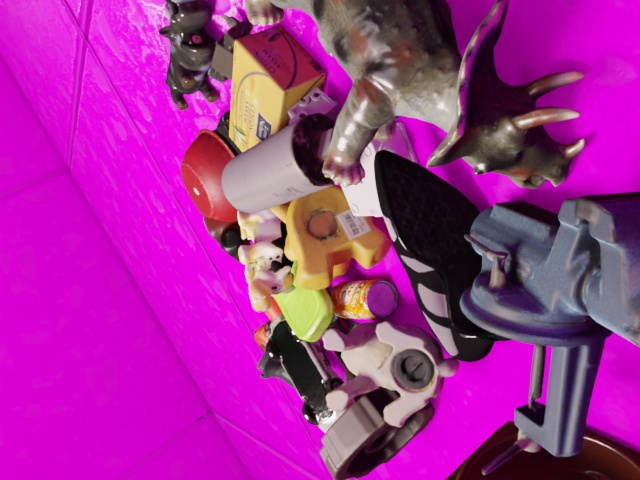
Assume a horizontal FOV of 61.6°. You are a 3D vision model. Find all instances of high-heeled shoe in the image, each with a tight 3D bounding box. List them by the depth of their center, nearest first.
[{"bbox_3d":[0.116,0.022,0.568,0.248,0.086,0.145,59,166,-1],"label":"high-heeled shoe"}]

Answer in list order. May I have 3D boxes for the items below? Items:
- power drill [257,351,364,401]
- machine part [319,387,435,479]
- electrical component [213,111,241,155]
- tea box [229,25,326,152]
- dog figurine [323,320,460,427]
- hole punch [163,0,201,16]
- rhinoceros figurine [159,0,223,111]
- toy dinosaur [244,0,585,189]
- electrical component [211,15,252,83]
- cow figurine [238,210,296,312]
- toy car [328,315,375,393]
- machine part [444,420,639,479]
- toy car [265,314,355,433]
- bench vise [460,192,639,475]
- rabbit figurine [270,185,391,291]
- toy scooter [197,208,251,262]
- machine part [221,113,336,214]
[{"bbox_3d":[-0.006,0.252,0.932,0.207,0.086,0.231,28,156,10],"label":"power drill"},{"bbox_3d":[0.082,0.275,0.781,0.056,0.179,0.179,49,153,34],"label":"machine part"},{"bbox_3d":[-0.111,-0.125,0.822,0.134,0.058,0.115,60,156,-3],"label":"electrical component"},{"bbox_3d":[-0.060,-0.166,0.678,0.098,0.068,0.169,49,152,19],"label":"tea box"},{"bbox_3d":[0.102,0.149,0.708,0.173,0.190,0.121,8,95,20],"label":"dog figurine"},{"bbox_3d":[-0.128,-0.325,0.584,0.092,0.116,0.142,27,142,34],"label":"hole punch"},{"bbox_3d":[-0.189,-0.274,0.792,0.112,0.073,0.190,65,157,10],"label":"rhinoceros figurine"},{"bbox_3d":[0.041,-0.191,0.437,0.405,0.131,0.192,58,142,10],"label":"toy dinosaur"},{"bbox_3d":[-0.110,-0.246,0.711,0.078,0.045,0.102,28,154,-2],"label":"electrical component"},{"bbox_3d":[-0.067,0.023,0.776,0.068,0.098,0.167,90,170,-57],"label":"cow figurine"},{"bbox_3d":[0.039,0.169,0.881,0.202,0.053,0.089,58,165,-7],"label":"toy car"},{"bbox_3d":[0.224,0.271,0.504,0.202,0.201,0.087,18,130,53],"label":"machine part"},{"bbox_3d":[-0.017,0.201,0.832,0.073,0.056,0.202,-47,61,23],"label":"toy car"},{"bbox_3d":[0.193,0.074,0.416,0.224,0.129,0.240,29,124,56],"label":"bench vise"},{"bbox_3d":[-0.001,-0.002,0.710,0.162,0.122,0.173,53,172,18],"label":"rabbit figurine"},{"bbox_3d":[-0.166,-0.033,0.993,0.184,0.075,0.135,63,-175,21],"label":"toy scooter"},{"bbox_3d":[-0.044,-0.079,0.605,0.243,0.079,0.079,-11,109,55],"label":"machine part"}]
